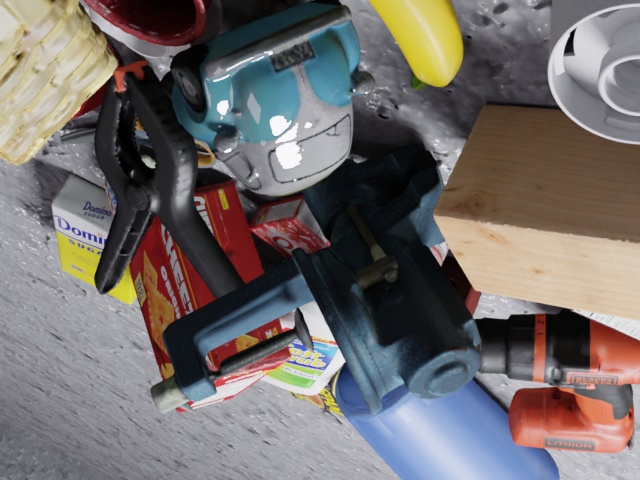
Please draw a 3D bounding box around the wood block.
[{"bbox_3d":[0.185,-0.011,0.616,0.206,0.090,0.090,9,150,35],"label":"wood block"}]

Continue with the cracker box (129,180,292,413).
[{"bbox_3d":[-0.109,0.060,0.978,0.164,0.072,0.214,71,158,11],"label":"cracker box"}]

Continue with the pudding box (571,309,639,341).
[{"bbox_3d":[0.238,0.040,0.727,0.113,0.039,0.090,26,156,8],"label":"pudding box"}]

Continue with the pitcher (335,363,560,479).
[{"bbox_3d":[0.117,0.193,1.057,0.149,0.145,0.242,-27,124,24],"label":"pitcher"}]

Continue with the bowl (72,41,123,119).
[{"bbox_3d":[-0.236,-0.141,0.836,0.162,0.055,0.162,23,155,11],"label":"bowl"}]

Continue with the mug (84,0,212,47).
[{"bbox_3d":[-0.097,-0.171,0.599,0.117,0.081,0.093,11,151,32],"label":"mug"}]

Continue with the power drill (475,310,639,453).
[{"bbox_3d":[0.189,0.115,0.858,0.184,0.057,0.187,3,153,12],"label":"power drill"}]

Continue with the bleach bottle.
[{"bbox_3d":[-0.015,0.073,0.959,0.102,0.068,0.251,23,157,0],"label":"bleach bottle"}]

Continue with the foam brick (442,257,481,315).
[{"bbox_3d":[0.087,0.043,0.871,0.078,0.053,0.051,16,154,21],"label":"foam brick"}]

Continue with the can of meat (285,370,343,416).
[{"bbox_3d":[0.003,0.146,1.157,0.084,0.057,0.102,16,154,28],"label":"can of meat"}]

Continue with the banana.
[{"bbox_3d":[0.028,-0.143,0.580,0.070,0.037,0.197,3,146,43],"label":"banana"}]

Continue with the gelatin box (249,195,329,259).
[{"bbox_3d":[-0.006,0.001,0.909,0.089,0.030,0.073,40,153,-25],"label":"gelatin box"}]

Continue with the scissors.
[{"bbox_3d":[-0.152,-0.082,0.912,0.096,0.016,0.202,37,154,-21],"label":"scissors"}]

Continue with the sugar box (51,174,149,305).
[{"bbox_3d":[-0.230,0.004,1.127,0.093,0.048,0.176,26,157,3],"label":"sugar box"}]

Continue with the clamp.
[{"bbox_3d":[-0.122,-0.032,0.830,0.165,0.036,0.210,15,120,30],"label":"clamp"}]

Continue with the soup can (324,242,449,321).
[{"bbox_3d":[0.053,0.028,0.811,0.068,0.102,0.068,22,158,9],"label":"soup can"}]
